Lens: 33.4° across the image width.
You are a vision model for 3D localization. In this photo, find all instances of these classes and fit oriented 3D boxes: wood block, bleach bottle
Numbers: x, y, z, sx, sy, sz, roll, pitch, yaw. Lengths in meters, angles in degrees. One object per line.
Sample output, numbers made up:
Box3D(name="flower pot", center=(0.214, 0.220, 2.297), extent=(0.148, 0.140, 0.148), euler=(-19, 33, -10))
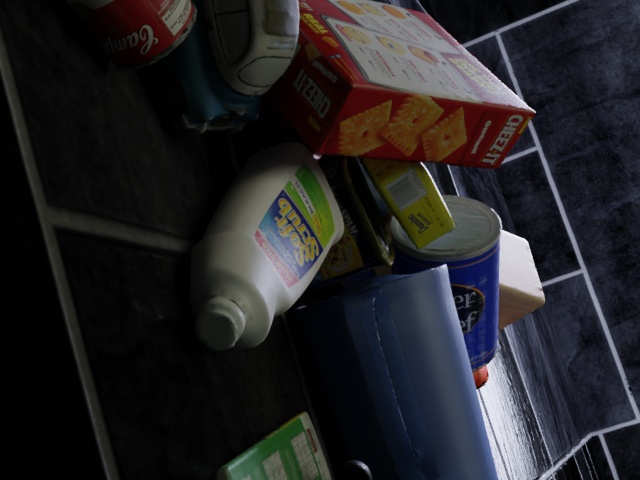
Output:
Box3D(name="wood block", center=(0.145, 0.030, 1.189), extent=(0.205, 0.090, 0.091), euler=(19, 48, -38))
Box3D(name="bleach bottle", center=(-0.042, 0.014, 0.781), extent=(0.250, 0.068, 0.102), euler=(-69, 138, -64))

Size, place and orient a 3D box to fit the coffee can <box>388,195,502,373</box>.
Box3D(name="coffee can", center=(0.118, 0.043, 1.008), extent=(0.102, 0.103, 0.140), euler=(-86, 173, -56))

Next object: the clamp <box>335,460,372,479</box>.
Box3D(name="clamp", center=(0.037, 0.231, 0.772), extent=(0.171, 0.039, 0.120), euler=(56, 41, -63))

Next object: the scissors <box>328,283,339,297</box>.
Box3D(name="scissors", center=(-0.007, 0.001, 0.994), extent=(0.096, 0.016, 0.202), euler=(41, 31, -64))

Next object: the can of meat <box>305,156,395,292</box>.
Box3D(name="can of meat", center=(0.007, -0.013, 0.934), extent=(0.057, 0.084, 0.102), euler=(-64, 131, -70))

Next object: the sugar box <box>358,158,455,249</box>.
Box3D(name="sugar box", center=(0.056, -0.080, 0.967), extent=(0.093, 0.048, 0.176), euler=(56, 2, -42))

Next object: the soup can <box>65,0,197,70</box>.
Box3D(name="soup can", center=(-0.134, -0.170, 0.687), extent=(0.102, 0.069, 0.068), euler=(54, 22, -42))

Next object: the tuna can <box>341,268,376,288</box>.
Box3D(name="tuna can", center=(0.033, 0.023, 1.030), extent=(0.086, 0.034, 0.086), euler=(-17, 92, -90))

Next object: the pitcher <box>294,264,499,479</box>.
Box3D(name="pitcher", center=(0.071, 0.148, 0.873), extent=(0.148, 0.145, 0.243), euler=(-14, 86, -37))

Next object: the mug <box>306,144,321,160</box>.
Box3D(name="mug", center=(0.015, -0.140, 1.101), extent=(0.081, 0.093, 0.117), euler=(66, -13, 6))

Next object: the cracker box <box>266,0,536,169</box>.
Box3D(name="cracker box", center=(0.048, -0.134, 0.883), extent=(0.213, 0.072, 0.164), euler=(2, 39, -42))

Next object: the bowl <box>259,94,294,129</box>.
Box3D(name="bowl", center=(-0.048, -0.166, 0.991), extent=(0.162, 0.055, 0.162), euler=(55, 23, -38))

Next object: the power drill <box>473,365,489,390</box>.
Box3D(name="power drill", center=(0.143, 0.108, 1.297), extent=(0.187, 0.057, 0.184), euler=(32, 43, -61))
